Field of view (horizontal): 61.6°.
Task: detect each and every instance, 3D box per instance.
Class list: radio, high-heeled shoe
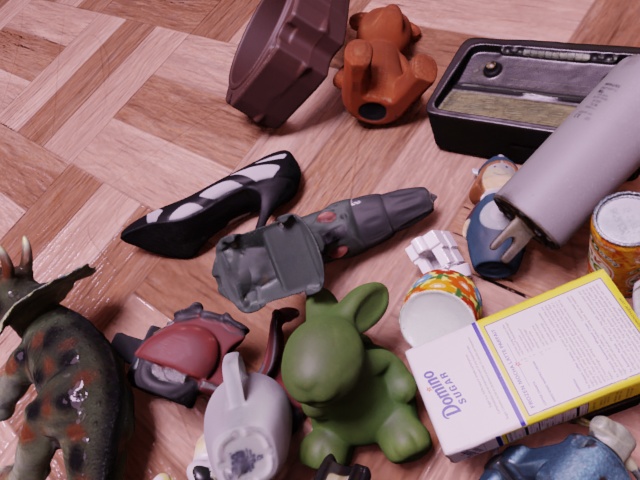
[{"bbox_3d":[0.251,-0.154,0.606,0.230,0.073,0.131,18,69,29],"label":"radio"},{"bbox_3d":[-0.148,-0.057,0.721,0.249,0.086,0.145,-1,54,19],"label":"high-heeled shoe"}]

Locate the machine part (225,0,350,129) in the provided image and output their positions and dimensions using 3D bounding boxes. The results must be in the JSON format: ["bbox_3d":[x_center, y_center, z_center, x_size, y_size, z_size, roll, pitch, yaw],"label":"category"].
[{"bbox_3d":[-0.049,-0.276,0.753,0.201,0.087,0.201,-35,40,49],"label":"machine part"}]

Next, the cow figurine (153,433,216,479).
[{"bbox_3d":[-0.116,0.259,0.491,0.098,0.068,0.167,1,51,44],"label":"cow figurine"}]

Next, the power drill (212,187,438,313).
[{"bbox_3d":[-0.001,-0.002,0.555,0.232,0.086,0.207,-19,8,21],"label":"power drill"}]

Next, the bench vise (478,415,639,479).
[{"bbox_3d":[0.154,0.194,0.317,0.224,0.240,0.129,-27,77,-15],"label":"bench vise"}]

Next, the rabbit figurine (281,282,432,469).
[{"bbox_3d":[0.028,0.112,0.472,0.121,0.170,0.159,-6,58,20],"label":"rabbit figurine"}]

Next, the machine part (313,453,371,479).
[{"bbox_3d":[-0.022,0.220,0.438,0.139,0.039,0.084,-24,26,35],"label":"machine part"}]

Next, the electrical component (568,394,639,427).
[{"bbox_3d":[0.238,0.119,0.454,0.102,0.045,0.078,-19,55,12],"label":"electrical component"}]

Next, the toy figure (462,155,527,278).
[{"bbox_3d":[0.190,-0.035,0.571,0.064,0.057,0.154,19,60,-10],"label":"toy figure"}]

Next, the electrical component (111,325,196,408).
[{"bbox_3d":[-0.190,0.142,0.626,0.119,0.047,0.075,4,61,27],"label":"electrical component"}]

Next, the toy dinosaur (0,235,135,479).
[{"bbox_3d":[-0.266,0.157,0.571,0.405,0.131,0.192,41,112,30],"label":"toy dinosaur"}]

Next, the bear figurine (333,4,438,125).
[{"bbox_3d":[0.090,-0.256,0.718,0.120,0.132,0.196,14,66,-4],"label":"bear figurine"}]

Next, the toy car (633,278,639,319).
[{"bbox_3d":[0.310,0.111,0.408,0.056,0.073,0.202,-50,42,36],"label":"toy car"}]

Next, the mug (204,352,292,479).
[{"bbox_3d":[-0.062,0.155,0.460,0.081,0.107,0.109,-7,92,-7],"label":"mug"}]

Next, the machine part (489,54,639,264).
[{"bbox_3d":[0.242,-0.076,0.482,0.243,0.079,0.079,-48,52,6],"label":"machine part"}]

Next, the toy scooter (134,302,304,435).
[{"bbox_3d":[-0.090,0.117,0.559,0.184,0.075,0.135,21,69,0],"label":"toy scooter"}]
